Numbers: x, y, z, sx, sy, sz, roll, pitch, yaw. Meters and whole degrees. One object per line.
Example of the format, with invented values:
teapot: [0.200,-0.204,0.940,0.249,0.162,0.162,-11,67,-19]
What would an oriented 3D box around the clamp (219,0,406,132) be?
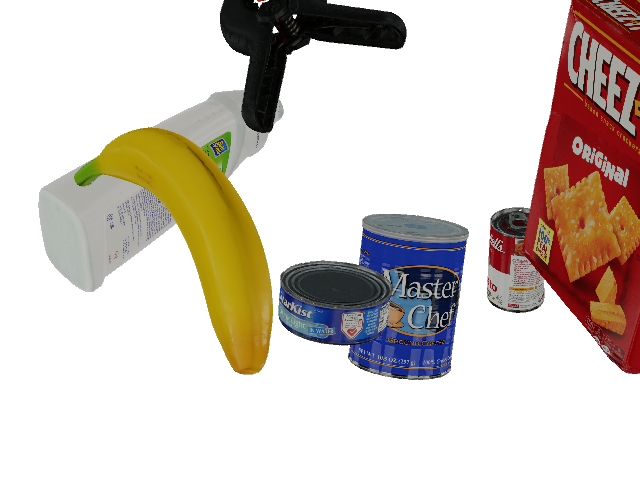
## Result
clamp: [-0.014,-0.151,0.737,0.120,0.171,0.039,-23,-43,1]

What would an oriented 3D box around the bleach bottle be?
bleach bottle: [-0.130,-0.061,0.953,0.068,0.103,0.250,36,53,25]

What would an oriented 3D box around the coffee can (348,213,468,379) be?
coffee can: [0.085,0.052,1.039,0.103,0.140,0.103,6,12,-1]

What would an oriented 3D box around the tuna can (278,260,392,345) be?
tuna can: [0.011,0.047,0.812,0.086,0.034,0.086,5,21,-2]

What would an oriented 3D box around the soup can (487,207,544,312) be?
soup can: [0.226,0.022,1.216,0.068,0.102,0.068,-2,30,1]

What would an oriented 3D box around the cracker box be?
cracker box: [0.216,-0.040,0.738,0.072,0.214,0.164,-7,34,-15]

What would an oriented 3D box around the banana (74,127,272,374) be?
banana: [-0.072,-0.011,0.592,0.037,0.070,0.198,6,30,-44]
